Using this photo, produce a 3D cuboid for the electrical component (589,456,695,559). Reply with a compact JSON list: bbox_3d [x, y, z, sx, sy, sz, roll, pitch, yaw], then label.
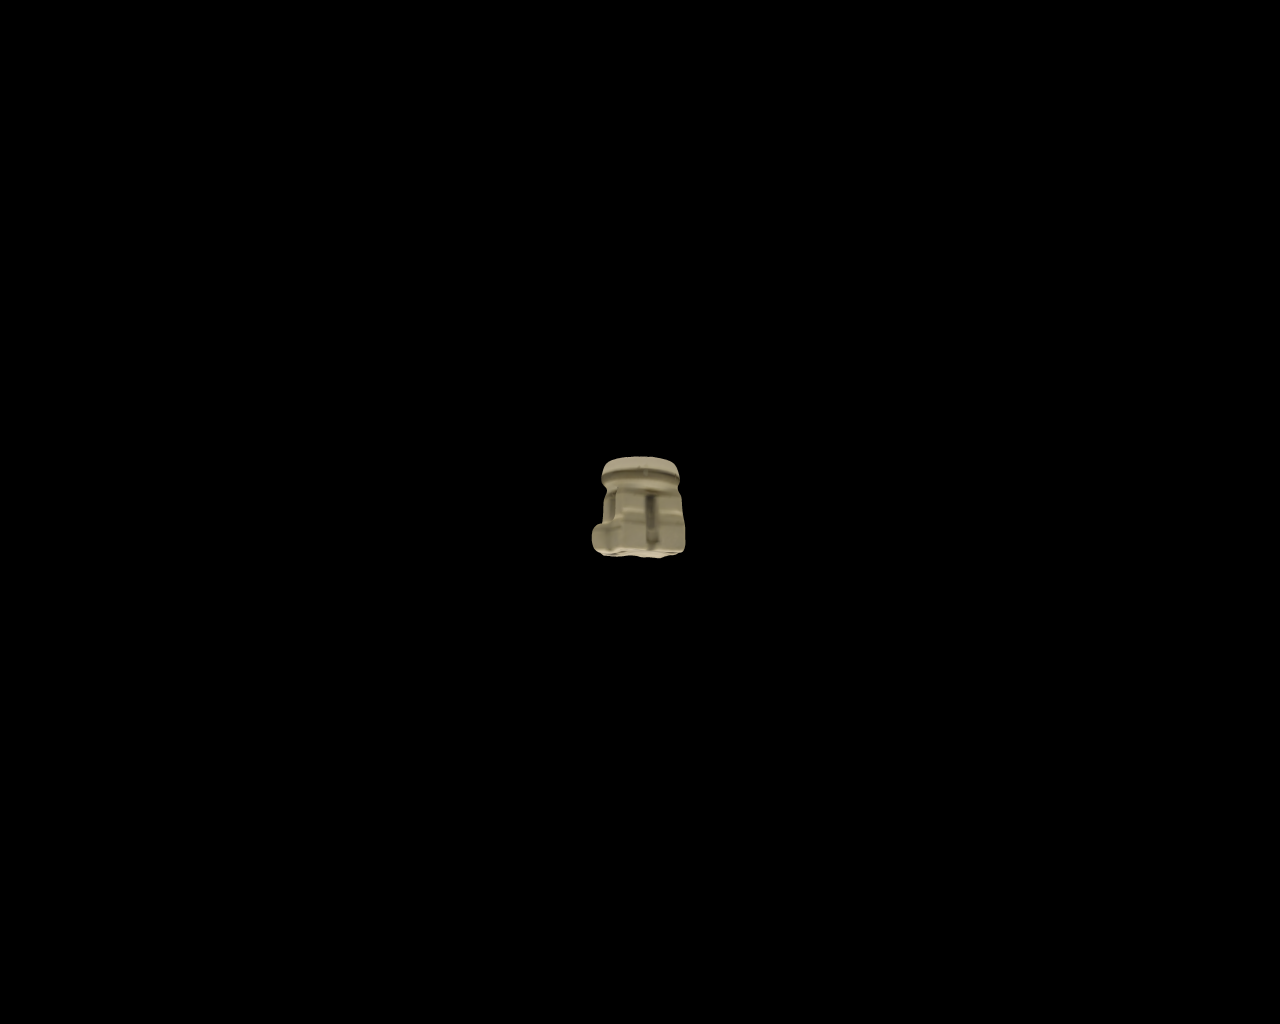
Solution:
[{"bbox_3d":[0.001,-0.003,0.650,0.066,0.055,0.048,5,-11,-24],"label":"electrical component"}]
